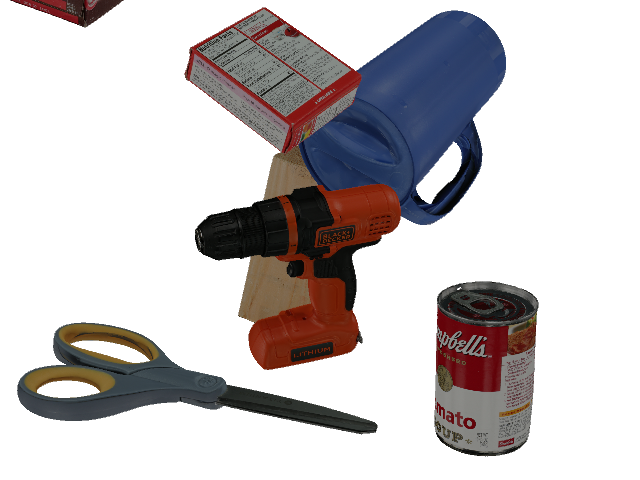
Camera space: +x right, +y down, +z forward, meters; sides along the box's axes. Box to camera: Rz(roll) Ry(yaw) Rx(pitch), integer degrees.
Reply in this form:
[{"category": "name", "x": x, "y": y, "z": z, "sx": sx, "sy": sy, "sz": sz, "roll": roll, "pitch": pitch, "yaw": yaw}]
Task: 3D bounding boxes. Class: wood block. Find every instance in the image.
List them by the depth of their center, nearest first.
[{"category": "wood block", "x": -0.022, "y": 0.000, "z": 1.276, "sx": 0.090, "sy": 0.206, "sz": 0.090, "roll": 21, "pitch": 22, "yaw": 17}]

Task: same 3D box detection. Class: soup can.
[{"category": "soup can", "x": 0.113, "y": 0.087, "z": 0.735, "sx": 0.068, "sy": 0.102, "sz": 0.068, "roll": -1, "pitch": 21, "yaw": 0}]

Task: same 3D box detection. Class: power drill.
[{"category": "power drill", "x": -0.024, "y": 0.035, "z": 0.968, "sx": 0.184, "sy": 0.188, "sz": 0.057, "roll": -9, "pitch": 46, "yaw": -16}]

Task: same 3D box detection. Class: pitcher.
[{"category": "pitcher", "x": 0.101, "y": -0.134, "z": 1.103, "sx": 0.145, "sy": 0.149, "sz": 0.242, "roll": 16, "pitch": 42, "yaw": 31}]

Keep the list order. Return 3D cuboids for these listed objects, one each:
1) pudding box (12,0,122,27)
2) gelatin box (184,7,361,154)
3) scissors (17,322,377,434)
[{"category": "pudding box", "x": -0.188, "y": -0.210, "z": 0.809, "sx": 0.090, "sy": 0.039, "sz": 0.113, "roll": 21, "pitch": 37, "yaw": 9}, {"category": "gelatin box", "x": -0.031, "y": -0.105, "z": 0.687, "sx": 0.089, "sy": 0.030, "sz": 0.073, "roll": 37, "pitch": 51, "yaw": 16}, {"category": "scissors", "x": -0.079, "y": 0.088, "z": 0.578, "sx": 0.202, "sy": 0.016, "sz": 0.096, "roll": 17, "pitch": 29, "yaw": 29}]
